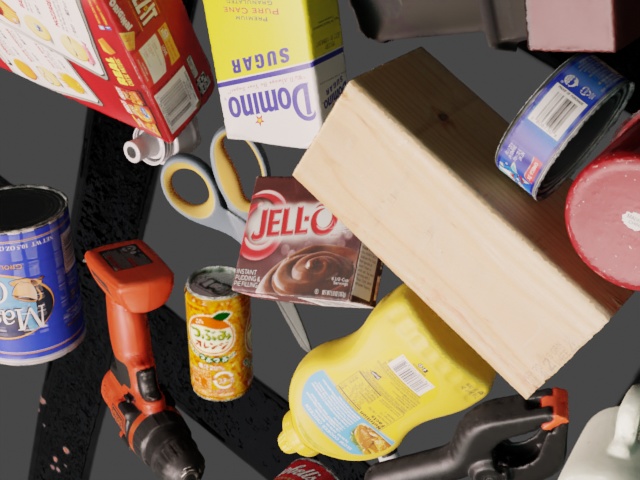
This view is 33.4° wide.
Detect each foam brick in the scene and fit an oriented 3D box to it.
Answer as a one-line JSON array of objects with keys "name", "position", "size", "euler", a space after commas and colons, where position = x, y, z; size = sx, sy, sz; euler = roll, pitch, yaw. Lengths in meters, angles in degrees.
[{"name": "foam brick", "position": [0.150, -0.137, 0.576], "size": [0.053, 0.078, 0.051], "euler": [9, 119, 38]}]

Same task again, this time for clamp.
[{"name": "clamp", "position": [0.111, 0.158, 0.771], "size": [0.120, 0.039, 0.172], "euler": [17, 129, -14]}]

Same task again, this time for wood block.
[{"name": "wood block", "position": [0.097, -0.015, 0.676], "size": [0.206, 0.090, 0.090], "euler": [45, 132, 12]}]

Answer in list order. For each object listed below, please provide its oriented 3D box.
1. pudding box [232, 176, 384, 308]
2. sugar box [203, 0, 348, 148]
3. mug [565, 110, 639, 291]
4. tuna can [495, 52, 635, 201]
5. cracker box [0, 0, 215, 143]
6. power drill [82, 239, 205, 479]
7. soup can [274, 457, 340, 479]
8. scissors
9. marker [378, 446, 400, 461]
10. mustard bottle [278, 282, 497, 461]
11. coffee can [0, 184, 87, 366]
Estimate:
[{"name": "pudding box", "position": [-0.005, 0.001, 0.775], "size": [0.114, 0.039, 0.090], "euler": [4, 78, 36]}, {"name": "sugar box", "position": [-0.034, -0.154, 0.739], "size": [0.093, 0.048, 0.176], "euler": [10, 118, 36]}, {"name": "mug", "position": [0.194, -0.012, 0.604], "size": [0.093, 0.081, 0.117], "euler": [-3, 111, 40]}, {"name": "tuna can", "position": [0.140, -0.066, 0.616], "size": [0.034, 0.085, 0.086], "euler": [42, 133, 17]}, {"name": "cracker box", "position": [-0.194, -0.179, 0.800], "size": [0.214, 0.072, 0.164], "euler": [26, 156, 27]}, {"name": "power drill", "position": [-0.154, 0.107, 0.935], "size": [0.185, 0.057, 0.188], "euler": [34, 131, 53]}, {"name": "soup can", "position": [-0.031, 0.242, 0.912], "size": [0.069, 0.102, 0.068], "euler": [20, 125, 31]}, {"name": "scissors", "position": [-0.068, 0.005, 0.853], "size": [0.096, 0.016, 0.202], "euler": [-5, 113, 11]}, {"name": "marker", "position": [0.048, 0.155, 0.857], "size": [0.020, 0.020, 0.121], "euler": [-8, 108, 42]}, {"name": "mustard bottle", "position": [0.033, 0.114, 0.798], "size": [0.096, 0.058, 0.192], "euler": [45, 125, -8]}, {"name": "coffee can", "position": [-0.279, 0.032, 1.002], "size": [0.103, 0.102, 0.140], "euler": [17, 123, 32]}]
